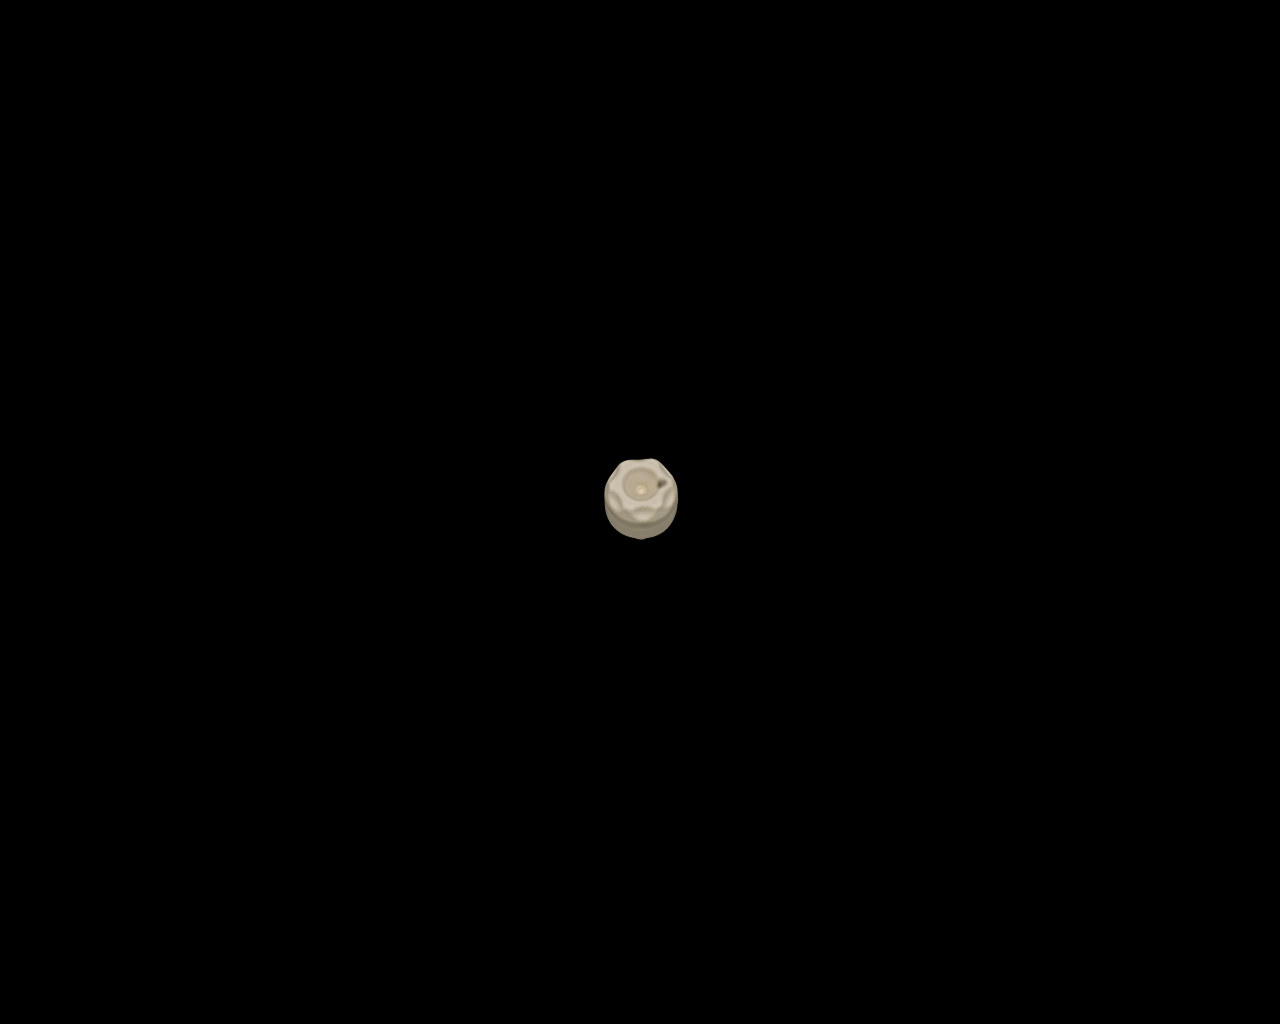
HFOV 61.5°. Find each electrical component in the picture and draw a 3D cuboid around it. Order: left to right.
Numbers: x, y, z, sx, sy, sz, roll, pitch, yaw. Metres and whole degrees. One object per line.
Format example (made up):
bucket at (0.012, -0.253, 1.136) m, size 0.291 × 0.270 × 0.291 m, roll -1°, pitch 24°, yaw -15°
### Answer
electrical component at (0.001, -0.003, 0.650) m, size 0.043 × 0.043 × 0.062 m, roll 0°, pitch -28°, yaw 0°
